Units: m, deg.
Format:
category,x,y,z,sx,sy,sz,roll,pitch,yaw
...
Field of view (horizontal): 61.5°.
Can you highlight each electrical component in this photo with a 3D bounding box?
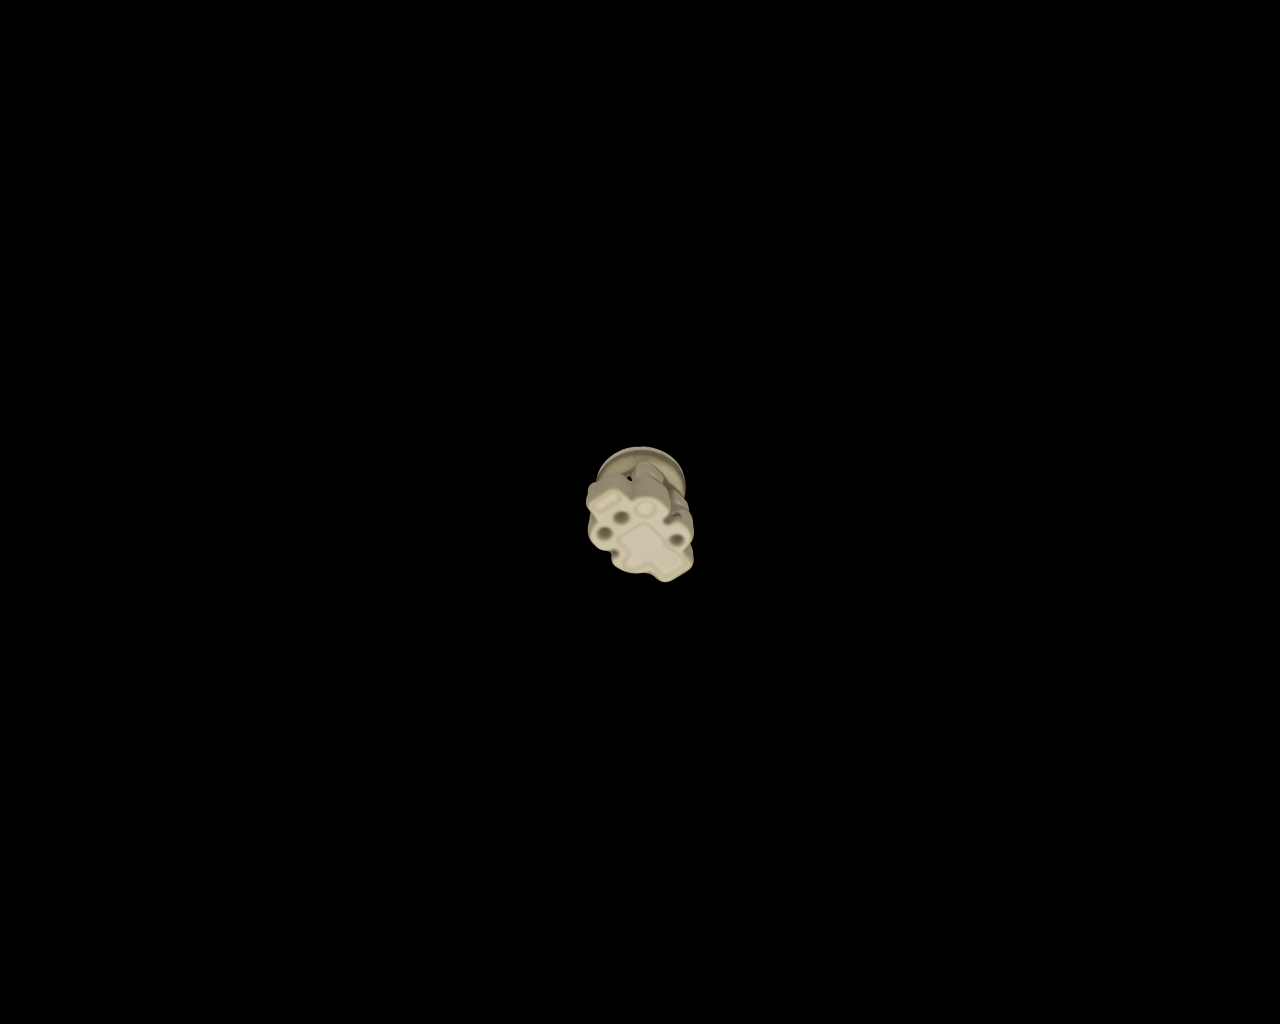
category,x,y,z,sx,sy,sz,roll,pitch,yaw
electrical component,0.001,-0.003,0.650,0.058,0.078,0.057,-32,32,22
